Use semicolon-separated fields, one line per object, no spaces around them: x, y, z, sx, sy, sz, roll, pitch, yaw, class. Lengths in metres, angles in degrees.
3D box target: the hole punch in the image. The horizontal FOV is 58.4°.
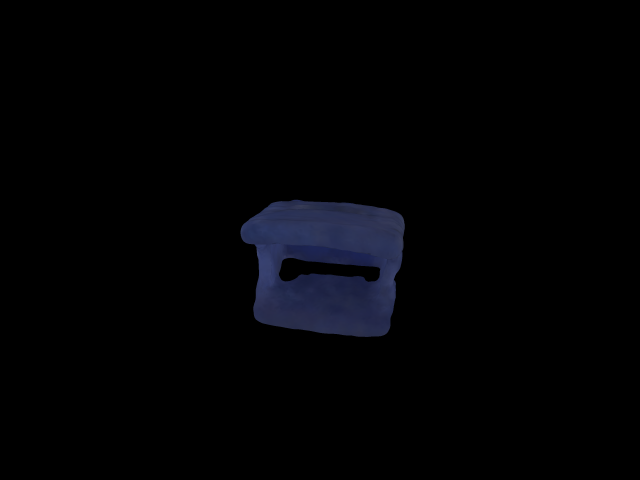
0.004;0.001;0.400;0.108;0.091;0.101;5;40;6;hole punch
